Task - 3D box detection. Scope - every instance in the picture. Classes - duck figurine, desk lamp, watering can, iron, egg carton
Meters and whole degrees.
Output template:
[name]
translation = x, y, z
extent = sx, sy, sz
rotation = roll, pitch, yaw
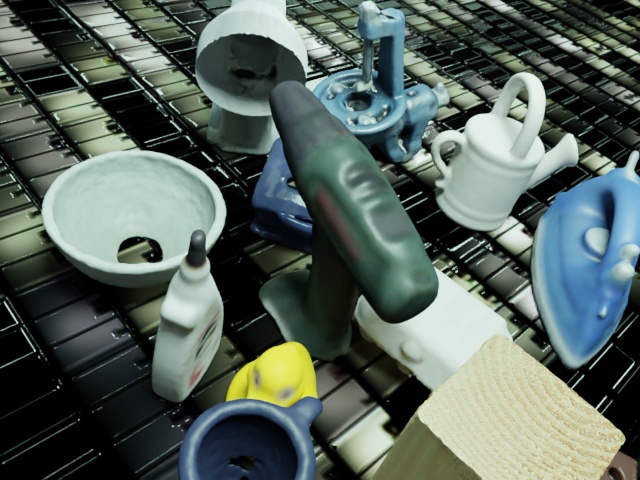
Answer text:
[duck figurine]
translation = -0.035, 0.119, 0.475
extent = 0.077, 0.086, 0.105
rotation = 24, 45, 7
[desk lamp]
translation = -0.084, -0.207, 0.689
extent = 0.118, 0.213, 0.203
rotation = 6, 45, -10
[watering can]
translation = 0.228, -0.113, 0.705
extent = 0.173, 0.194, 0.100
rotation = -9, 50, -24
[iron]
translation = 0.323, 0.012, 0.649
extent = 0.118, 0.141, 0.258
rotation = 22, 45, 6
[egg carton]
translation = 0.109, 0.090, 0.559
extent = 0.150, 0.069, 0.107
rotation = 38, 48, 20

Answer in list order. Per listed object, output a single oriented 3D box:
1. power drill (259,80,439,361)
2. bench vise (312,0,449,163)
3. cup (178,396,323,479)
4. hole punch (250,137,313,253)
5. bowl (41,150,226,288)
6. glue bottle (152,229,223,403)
[power drill]
translation = 0.005, 0.002, 0.515
extent = 0.076, 0.208, 0.229
rotation = -19, 54, -31
[bench vise]
translation = 0.077, -0.200, 0.727
extent = 0.208, 0.220, 0.121
rotation = -30, 60, -37
[cup]
translation = -0.047, 0.168, 0.417
extent = 0.091, 0.095, 0.118
rotation = 38, 48, 21
[hole punch]
translation = -0.016, -0.050, 0.644
extent = 0.108, 0.091, 0.101
rotation = 17, 44, 0
[bowl]
translation = -0.179, -0.010, 0.566
extent = 0.167, 0.075, 0.167
rotation = 9, 45, -8
[glue bottle]
translation = -0.102, 0.056, 0.455
extent = 0.037, 0.173, 0.078
rotation = 21, 44, 4
